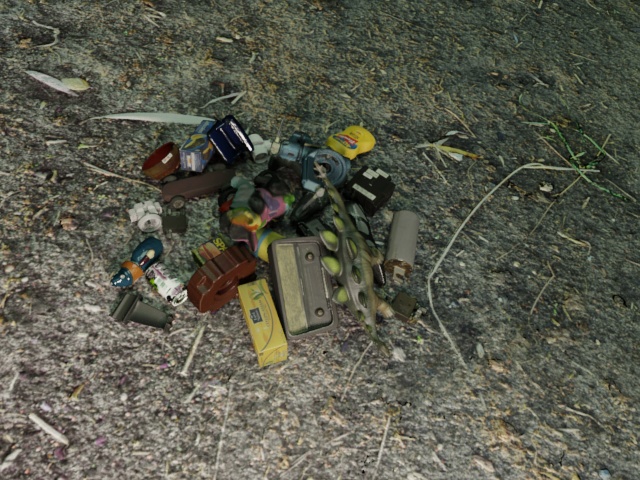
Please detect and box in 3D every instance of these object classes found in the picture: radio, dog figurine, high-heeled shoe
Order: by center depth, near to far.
[{"bbox_3d":[-0.040,0.108,1.243,0.131,0.073,0.229,-8,83,-17],"label":"radio"},{"bbox_3d":[-0.143,-0.061,1.266,0.192,0.108,0.219,-1,31,-13],"label":"dog figurine"},{"bbox_3d":[0.120,0.005,1.420,0.249,0.086,0.145,59,32,8],"label":"high-heeled shoe"}]

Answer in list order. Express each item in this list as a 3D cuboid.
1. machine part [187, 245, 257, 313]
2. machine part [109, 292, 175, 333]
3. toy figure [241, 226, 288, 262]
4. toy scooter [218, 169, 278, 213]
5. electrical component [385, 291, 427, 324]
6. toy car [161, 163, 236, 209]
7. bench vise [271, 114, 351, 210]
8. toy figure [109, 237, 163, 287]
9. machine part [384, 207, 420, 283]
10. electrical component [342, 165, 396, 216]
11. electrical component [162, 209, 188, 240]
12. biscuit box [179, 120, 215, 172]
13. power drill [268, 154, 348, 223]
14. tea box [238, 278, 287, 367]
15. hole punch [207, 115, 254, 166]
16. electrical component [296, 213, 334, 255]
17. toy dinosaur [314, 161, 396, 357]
[{"bbox_3d":[-0.219,0.091,1.216,0.179,0.179,0.056,-34,69,-29],"label":"machine part"},{"bbox_3d":[-0.395,0.167,1.208,0.139,0.039,0.084,21,49,7],"label":"machine part"},{"bbox_3d":[-0.128,0.013,1.336,0.180,0.089,0.082,34,61,10],"label":"toy figure"},{"bbox_3d":[-0.169,-0.092,1.412,0.184,0.075,0.135,-31,91,-15],"label":"toy scooter"},{"bbox_3d":[0.206,0.166,1.316,0.102,0.045,0.078,32,57,12],"label":"electrical component"},{"bbox_3d":[-0.320,-0.143,1.433,0.202,0.053,0.089,-18,58,-20],"label":"toy car"},{"bbox_3d":[-0.023,-0.192,1.385,0.223,0.128,0.241,24,34,-19],"label":"bench vise"},{"bbox_3d":[-0.430,0.057,1.263,0.058,0.064,0.154,35,54,-4],"label":"toy figure"},{"bbox_3d":[0.216,0.007,1.413,0.079,0.079,0.243,16,55,1],"label":"machine part"},{"bbox_3d":[0.145,-0.146,1.521,0.115,0.058,0.134,37,56,13],"label":"electrical component"},{"bbox_3d":[-0.369,-0.040,1.370,0.063,0.021,0.094,-2,55,-12],"label":"electrical component"},{"bbox_3d":[-0.323,-0.262,1.476,0.059,0.062,0.203,7,37,3],"label":"biscuit box"},{"bbox_3d":[-0.050,-0.166,1.485,0.232,0.085,0.207,-35,63,-31],"label":"power drill"},{"bbox_3d":[-0.129,0.185,1.206,0.068,0.098,0.170,-14,61,-14],"label":"tea box"},{"bbox_3d":[-0.235,-0.283,1.475,0.142,0.092,0.116,53,23,-23],"label":"hole punch"},{"bbox_3d":[-0.003,-0.004,1.398,0.075,0.047,0.119,-22,60,-23],"label":"electrical component"},{"bbox_3d":[0.075,0.044,1.246,0.105,0.198,0.471,-24,72,17],"label":"toy dinosaur"}]
